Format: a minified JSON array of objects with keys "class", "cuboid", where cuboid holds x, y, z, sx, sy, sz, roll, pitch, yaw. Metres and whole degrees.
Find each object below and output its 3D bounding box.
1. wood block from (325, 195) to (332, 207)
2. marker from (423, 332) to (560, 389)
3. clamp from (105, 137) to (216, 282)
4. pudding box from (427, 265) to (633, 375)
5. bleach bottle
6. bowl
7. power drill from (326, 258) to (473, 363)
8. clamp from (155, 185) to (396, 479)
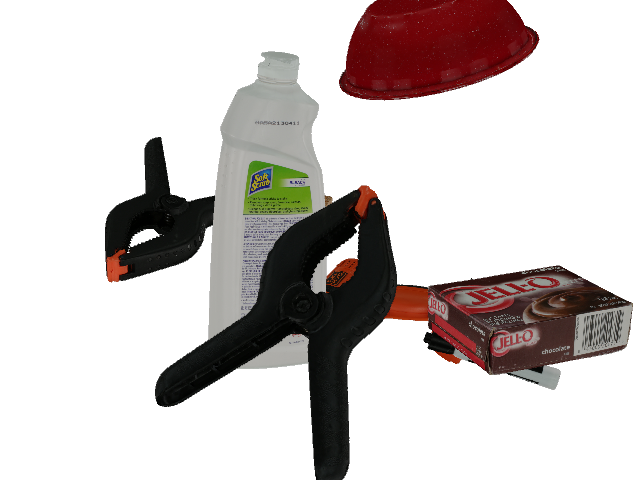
[{"class":"wood block","cuboid":[-0.047,0.041,1.458,0.090,0.206,0.090,11,22,10]},{"class":"marker","cuboid":[0.149,0.103,0.936,0.121,0.020,0.020,18,2,6]},{"class":"clamp","cuboid":[-0.151,-0.031,1.038,0.165,0.036,0.209,25,41,22]},{"class":"pudding box","cuboid":[0.143,0.053,0.742,0.113,0.039,0.090,-6,19,-21]},{"class":"bleach bottle","cuboid":[-0.035,-0.024,0.855,0.102,0.251,0.068,-4,22,-24]},{"class":"bowl","cuboid":[0.086,-0.166,0.841,0.162,0.055,0.162,-14,24,6]},{"class":"power drill","cuboid":[0.068,0.081,1.147,0.188,0.057,0.184,9,29,22]},{"class":"clamp","cuboid":[-0.001,0.052,0.601,0.120,0.171,0.039,33,-10,17]}]
